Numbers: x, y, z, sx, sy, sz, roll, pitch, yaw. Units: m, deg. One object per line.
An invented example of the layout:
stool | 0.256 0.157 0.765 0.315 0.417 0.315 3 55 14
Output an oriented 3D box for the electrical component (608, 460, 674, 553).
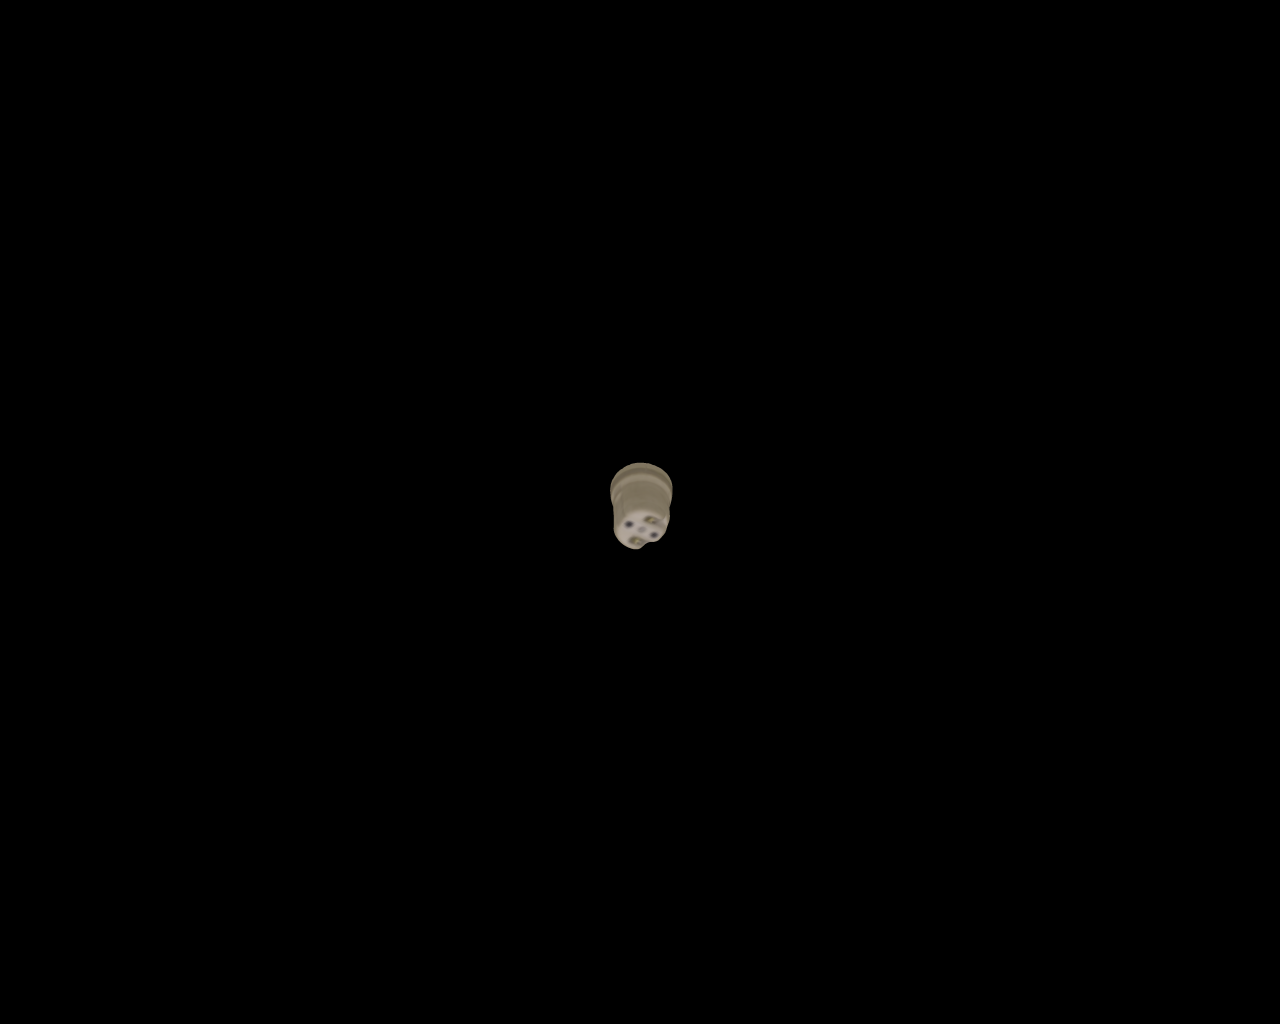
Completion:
electrical component | 0.001 -0.003 0.650 0.040 0.040 0.046 0 36 0
